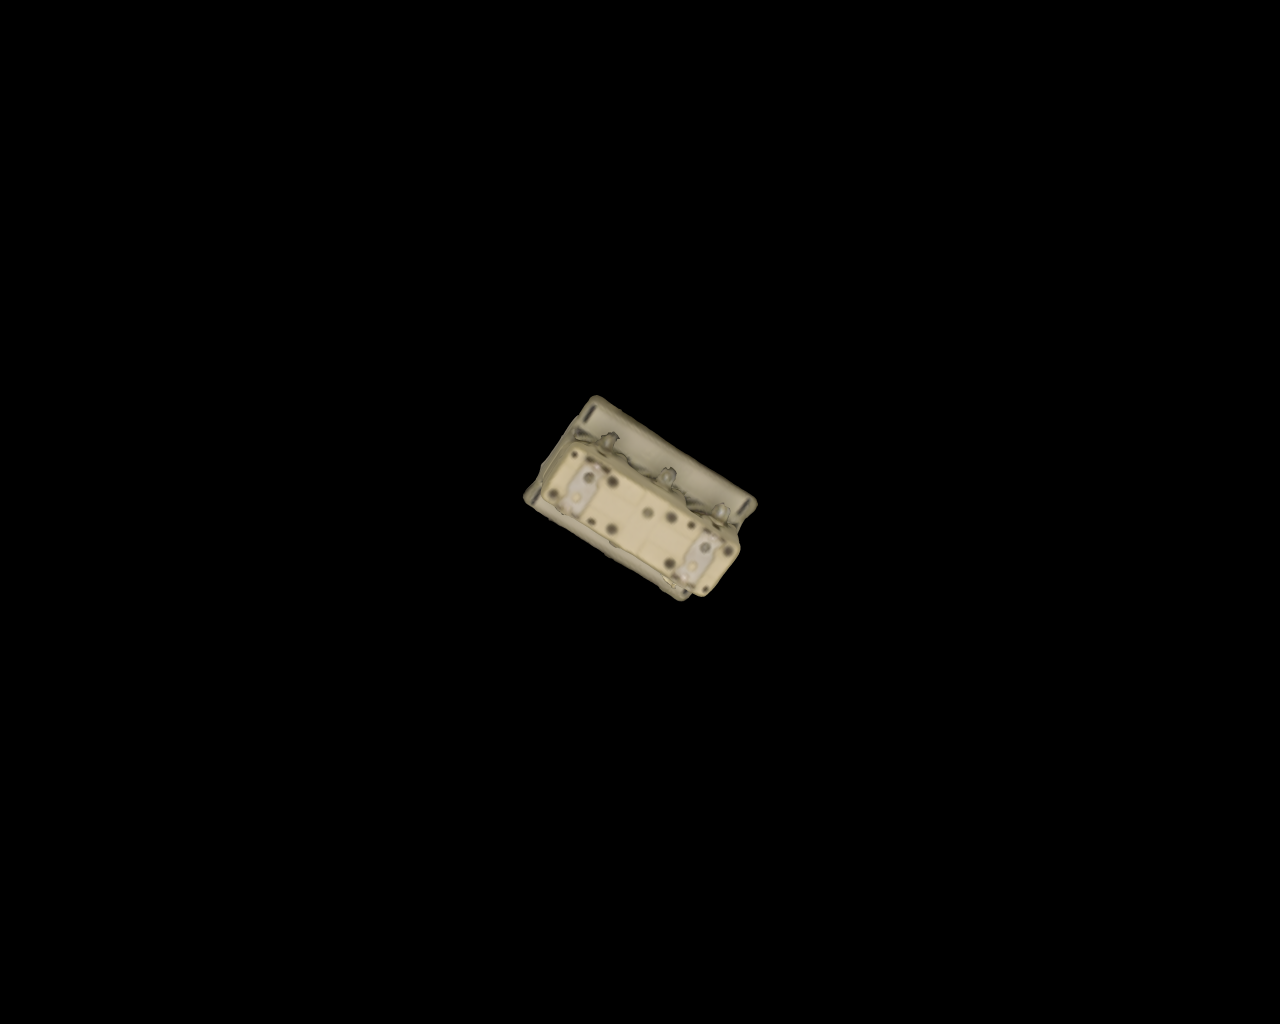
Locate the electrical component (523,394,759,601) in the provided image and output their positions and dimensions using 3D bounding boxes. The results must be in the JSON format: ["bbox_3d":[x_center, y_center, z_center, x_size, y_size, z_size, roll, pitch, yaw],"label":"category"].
[{"bbox_3d":[0.001,-0.003,0.650,0.121,0.078,0.063,33,16,-11],"label":"electrical component"}]
